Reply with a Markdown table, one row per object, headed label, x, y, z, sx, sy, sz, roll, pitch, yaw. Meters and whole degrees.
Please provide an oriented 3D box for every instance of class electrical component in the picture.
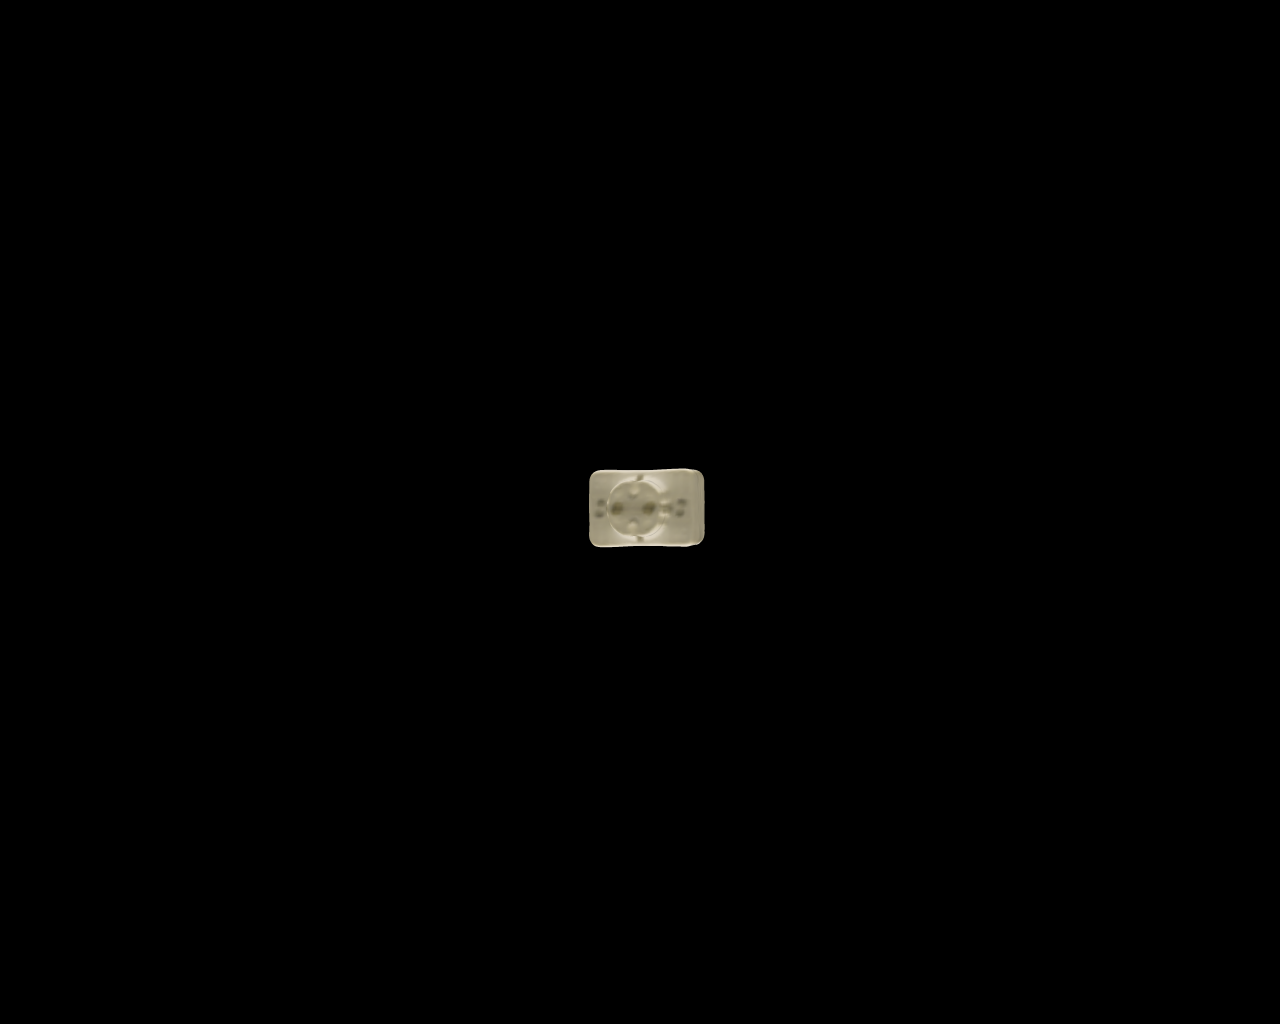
| label | x | y | z | sx | sy | sz | roll | pitch | yaw |
| --- | --- | --- | --- | --- | --- | --- | --- | --- | --- |
| electrical component | 0.001 | -0.003 | 0.650 | 0.066 | 0.047 | 0.077 | 0 | 0 | 13 |
